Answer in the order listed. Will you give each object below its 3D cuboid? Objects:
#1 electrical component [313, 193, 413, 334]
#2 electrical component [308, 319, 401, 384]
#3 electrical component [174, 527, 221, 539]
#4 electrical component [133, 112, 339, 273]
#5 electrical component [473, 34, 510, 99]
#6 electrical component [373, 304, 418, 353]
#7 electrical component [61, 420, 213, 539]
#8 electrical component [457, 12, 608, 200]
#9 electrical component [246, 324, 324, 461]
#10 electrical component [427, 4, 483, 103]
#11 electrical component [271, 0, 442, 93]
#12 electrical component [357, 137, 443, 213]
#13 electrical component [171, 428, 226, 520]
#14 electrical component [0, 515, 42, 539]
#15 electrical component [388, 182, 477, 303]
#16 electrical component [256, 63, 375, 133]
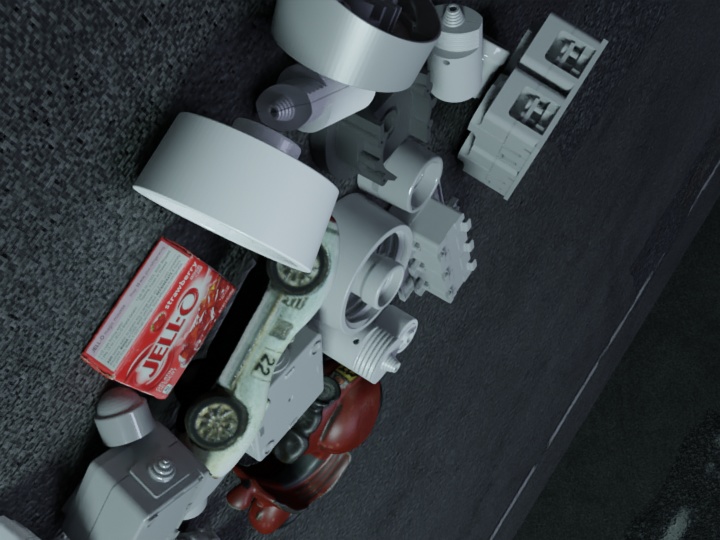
[{"bbox_3d":[0.000,0.000,0.856,0.108,0.060,0.108,-47,155,-30],"label":"electrical component"},{"bbox_3d":[-0.002,0.062,0.903,0.043,0.081,0.043,-47,155,-30],"label":"electrical component"},{"bbox_3d":[-0.142,0.233,0.864,0.048,0.048,0.062,-62,152,6],"label":"electrical component"},{"bbox_3d":[-0.063,-0.049,0.596,0.060,0.108,0.108,-65,159,-5],"label":"electrical component"},{"bbox_3d":[0.095,-0.169,0.882,0.046,0.040,0.040,-60,160,18],"label":"electrical component"},{"bbox_3d":[0.017,0.044,0.943,0.044,0.065,0.044,-46,154,-30],"label":"electrical component"},{"bbox_3d":[-0.145,0.143,0.693,0.062,0.061,0.096,-32,160,-49],"label":"electrical component"},{"bbox_3d":[0.143,-0.139,0.938,0.105,0.060,0.186,-57,175,-7],"label":"electrical component"},{"bbox_3d":[-0.071,0.087,0.826,0.099,0.048,0.099,-47,155,-30],"label":"electrical component"},{"bbox_3d":[0.072,-0.170,0.820,0.043,0.043,0.081,-51,157,-22],"label":"electrical component"},{"bbox_3d":[-0.002,-0.148,0.617,0.099,0.099,0.064,-29,149,-53],"label":"electrical component"},{"bbox_3d":[0.033,-0.077,0.848,0.055,0.047,0.055,-47,155,-30],"label":"electrical component"},{"bbox_3d":[-0.130,0.157,0.791,0.077,0.043,0.079,-41,152,-40],"label":"electrical component"},{"bbox_3d":[-0.204,0.190,0.653,0.050,0.056,0.089,-52,158,-19],"label":"electrical component"},{"bbox_3d":[0.064,-0.021,0.967,0.078,0.063,0.121,-54,158,-16],"label":"electrical component"},{"bbox_3d":[-0.030,-0.109,0.672,0.081,0.043,0.043,-35,147,-48],"label":"electrical component"}]
